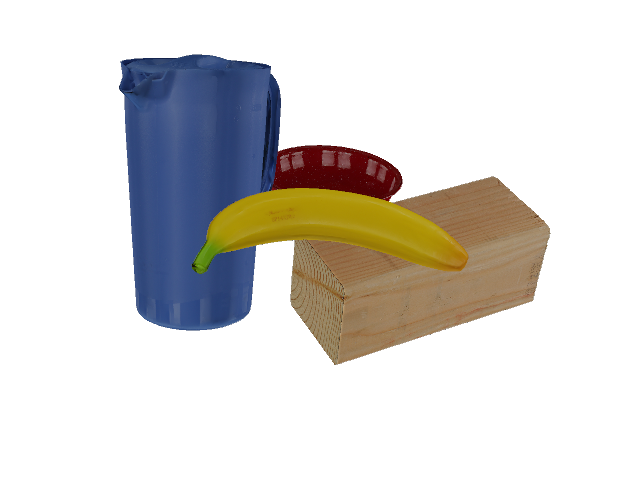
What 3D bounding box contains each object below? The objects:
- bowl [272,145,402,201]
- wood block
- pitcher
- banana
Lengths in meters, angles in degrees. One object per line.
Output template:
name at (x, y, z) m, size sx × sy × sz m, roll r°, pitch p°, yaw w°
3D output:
bowl at (0.010, -0.053, 1.212) m, size 0.162 × 0.055 × 0.162 m, roll 4°, pitch 27°, yaw -2°
wood block at (0.086, 0.022, 0.941) m, size 0.205 × 0.090 × 0.091 m, roll -15°, pitch 42°, yaw -23°
pitcher at (-0.108, -0.049, 0.984) m, size 0.149 × 0.243 × 0.145 m, roll 0°, pitch 14°, yaw -7°
banana at (0.005, -0.006, 0.752) m, size 0.197 × 0.069 × 0.037 m, roll -1°, pitch -26°, yaw -13°
